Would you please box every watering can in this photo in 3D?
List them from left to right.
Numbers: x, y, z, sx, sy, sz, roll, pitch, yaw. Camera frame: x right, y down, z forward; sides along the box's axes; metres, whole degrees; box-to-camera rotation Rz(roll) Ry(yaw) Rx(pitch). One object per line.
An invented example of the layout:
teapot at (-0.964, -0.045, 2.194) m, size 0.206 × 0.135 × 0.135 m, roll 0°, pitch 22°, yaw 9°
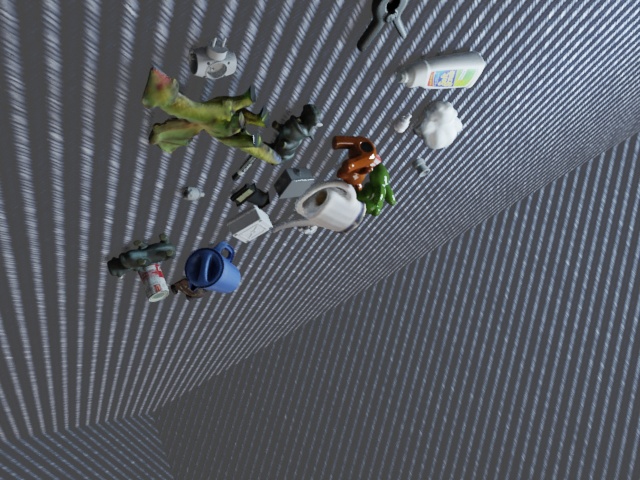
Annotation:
watering can at (0.005, -0.087, 1.727) m, size 0.222 × 0.106 × 0.342 m, roll 25°, pitch 137°, yaw -29°

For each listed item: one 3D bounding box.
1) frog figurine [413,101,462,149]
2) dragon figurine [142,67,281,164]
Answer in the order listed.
frog figurine at (0.372, -0.352, 1.565) m, size 0.137 × 0.124 × 0.157 m, roll 0°, pitch 164°, yaw -16°
dragon figurine at (-0.237, -0.230, 1.089) m, size 0.242 × 0.124 × 0.404 m, roll -5°, pitch 161°, yaw 8°
